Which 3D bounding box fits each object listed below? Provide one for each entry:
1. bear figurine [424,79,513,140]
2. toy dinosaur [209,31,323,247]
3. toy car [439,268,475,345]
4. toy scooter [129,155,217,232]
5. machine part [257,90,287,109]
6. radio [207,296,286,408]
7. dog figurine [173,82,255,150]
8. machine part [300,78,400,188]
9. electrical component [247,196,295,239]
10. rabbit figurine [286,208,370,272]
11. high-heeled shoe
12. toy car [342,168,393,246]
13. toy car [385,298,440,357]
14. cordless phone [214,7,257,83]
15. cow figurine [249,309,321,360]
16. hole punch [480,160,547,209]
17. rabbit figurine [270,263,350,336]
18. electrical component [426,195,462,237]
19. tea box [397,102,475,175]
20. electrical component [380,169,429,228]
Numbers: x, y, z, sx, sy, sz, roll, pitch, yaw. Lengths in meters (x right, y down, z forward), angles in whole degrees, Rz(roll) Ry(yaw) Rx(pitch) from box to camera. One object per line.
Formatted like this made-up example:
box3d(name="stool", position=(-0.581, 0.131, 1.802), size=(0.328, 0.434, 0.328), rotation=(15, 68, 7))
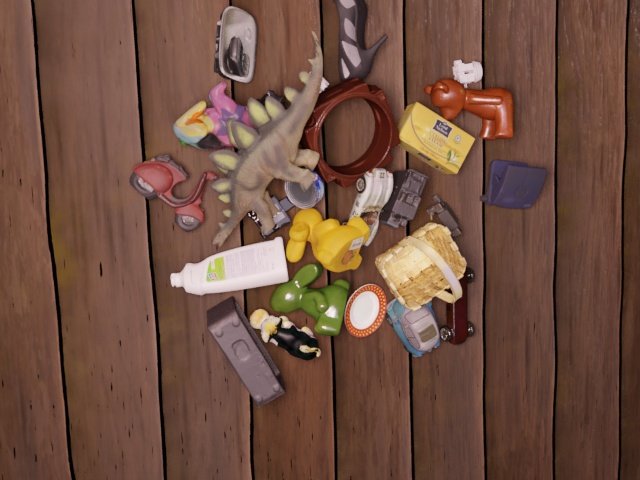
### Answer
box3d(name="bear figurine", position=(0.341, -0.302, 1.240), size=(0.196, 0.120, 0.131), rotation=(1, 99, -10))
box3d(name="toy dinosaur", position=(-0.100, -0.171, 1.063), size=(0.198, 0.105, 0.471), rotation=(31, 111, -20))
box3d(name="toy car", position=(0.332, 0.155, 1.313), size=(0.089, 0.053, 0.202), rotation=(-6, 96, -26))
box3d(name="toy scooter", position=(-0.301, -0.118, 1.145), size=(0.183, 0.075, 0.135), rotation=(42, 86, -16))
box3d(name="machine part", position=(-0.075, -0.273, 1.184), size=(0.138, 0.084, 0.039), rotation=(36, 60, -25))
box3d(name="radio", position=(-0.162, 0.245, 1.178), size=(0.073, 0.131, 0.229), rotation=(-32, 101, -6))
box3d(name="dog figurine", position=(-0.177, -0.218, 1.147), size=(0.191, 0.108, 0.219), rotation=(-44, 105, -6))
box3d(name="machine part", position=(0.062, -0.232, 1.174), size=(0.201, 0.087, 0.201), rotation=(-29, 122, -8))
box3d(name="electrical component", position=(-0.097, -0.062, 1.207), size=(0.119, 0.048, 0.074), rotation=(-31, 101, -6))
box3d(name="rabbit figurine", position=(-0.002, -0.004, 1.180), size=(0.162, 0.173, 0.121), rotation=(-23, 142, -32))
box3d(name="high-heeled shoe", position=(0.044, -0.475, 1.202), size=(0.145, 0.086, 0.249), rotation=(-39, 83, 25))
box3d(name="toy car", position=(0.107, -0.070, 1.207), size=(0.073, 0.056, 0.201), rotation=(-3, 128, -31))
box3d(name="toy car", position=(0.231, 0.205, 1.273), size=(0.109, 0.103, 0.161), rotation=(-26, 98, -8))
box3d(name="cordless phone", position=(-0.173, -0.406, 1.089), size=(0.089, 0.184, 0.146), rotation=(5, 94, -8))
box3d(name="cow figurine", position=(-0.078, 0.215, 1.201), size=(0.167, 0.098, 0.068), rotation=(30, 90, -25))
box3d(name="hole punch", position=(0.474, -0.132, 1.300), size=(0.142, 0.092, 0.115), rotation=(2, 98, -16))
box3d(name="rabbit figurine", position=(-0.025, 0.130, 1.208), size=(0.170, 0.121, 0.159), rotation=(12, 90, 3))
box3d(name="electrical component", position=(0.295, -0.051, 1.279), size=(0.045, 0.078, 0.102), rotation=(-34, 108, 20))
box3d(name="tea box", position=(0.261, -0.234, 1.255), size=(0.169, 0.068, 0.098), rotation=(27, 89, -12))
box3d(name="electrical component", position=(0.184, -0.093, 1.228), size=(0.058, 0.115, 0.134), rotation=(22, 89, -11))
